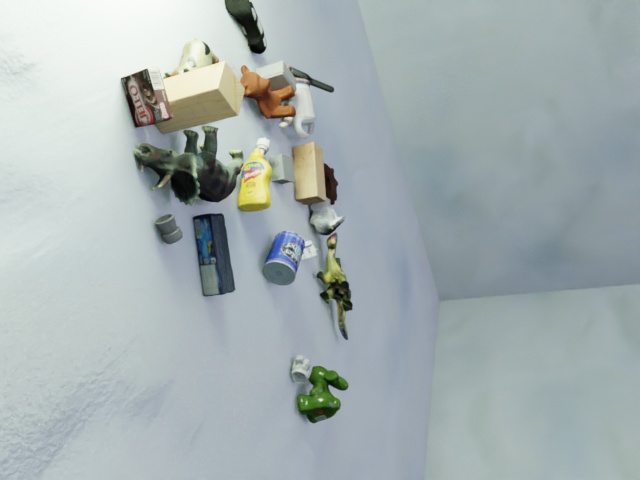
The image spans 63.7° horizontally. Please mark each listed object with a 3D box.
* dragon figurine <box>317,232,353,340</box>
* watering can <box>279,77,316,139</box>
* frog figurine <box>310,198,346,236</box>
[{"bbox_3d":[0.075,0.165,2.027,0.248,0.122,0.402,-74,157,-61],"label":"dragon figurine"},{"bbox_3d":[-0.086,-0.478,1.849,0.349,0.104,0.224,-19,99,-73],"label":"watering can"},{"bbox_3d":[0.006,-0.100,1.978,0.160,0.120,0.140,43,48,7],"label":"frog figurine"}]
